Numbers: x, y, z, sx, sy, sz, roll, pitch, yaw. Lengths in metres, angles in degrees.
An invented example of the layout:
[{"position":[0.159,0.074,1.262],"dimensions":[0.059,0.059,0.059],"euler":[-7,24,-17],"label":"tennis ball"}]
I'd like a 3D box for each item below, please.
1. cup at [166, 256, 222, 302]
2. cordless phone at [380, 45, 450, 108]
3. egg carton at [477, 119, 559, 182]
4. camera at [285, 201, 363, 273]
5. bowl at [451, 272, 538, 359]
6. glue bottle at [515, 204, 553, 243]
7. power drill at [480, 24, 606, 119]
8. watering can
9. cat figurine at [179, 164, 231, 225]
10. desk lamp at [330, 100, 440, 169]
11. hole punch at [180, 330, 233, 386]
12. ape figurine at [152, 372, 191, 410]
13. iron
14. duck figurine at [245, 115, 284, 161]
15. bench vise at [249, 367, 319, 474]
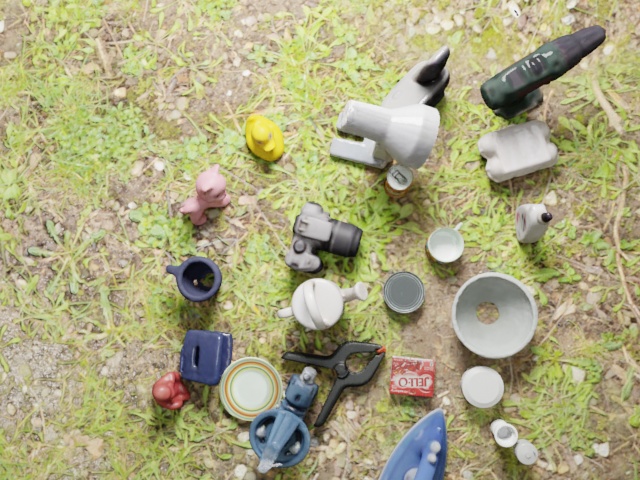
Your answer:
[{"position":[-0.251,0.077,1.179],"dimensions":[0.117,0.095,0.092],"euler":[17,87,5],"label":"cup"},{"position":[0.194,-0.310,1.134],"dimensions":[0.094,0.185,0.147],"euler":[40,89,6],"label":"cordless phone"},{"position":[0.402,-0.183,1.167],"dimensions":[0.150,0.069,0.107],"euler":[-18,84,2],"label":"egg carton"},{"position":[0.011,0.004,1.164],"dimensions":[0.136,0.101,0.143],"euler":[16,87,5],"label":"camera"},{"position":[0.341,0.149,1.142],"dimensions":[0.167,0.075,0.167],"euler":[0,85,4],"label":"bowl"},{"position":[0.415,-0.037,1.102],"dimensions":[0.037,0.173,0.078],"euler":[-6,85,4],"label":"glue bottle"},{"position":[0.411,-0.314,1.107],"dimensions":[0.229,0.208,0.075],"euler":[-29,84,1],"label":"power drill"},{"position":[0.003,0.120,1.108],"dimensions":[0.173,0.194,0.101],"euler":[-38,84,0],"label":"watering can"},{"position":[-0.238,-0.094,1.181],"dimensions":[0.128,0.118,0.067],"euler":[-40,84,0],"label":"cat figurine"},{"position":[0.119,-0.206,1.117],"dimensions":[0.203,0.213,0.118],"euler":[13,86,5],"label":"desk lamp"},{"position":[-0.237,0.240,1.167],"dimensions":[0.101,0.091,0.109],"euler":[4,86,5],"label":"hole punch"},{"position":[-0.311,0.309,1.166],"dimensions":[0.076,0.092,0.078],"euler":[9,86,5],"label":"ape figurine"},{"position":[0.187,0.454,1.095],"dimensions":[0.118,0.141,0.258],"euler":[23,87,6],"label":"iron"},{"position":[-0.121,-0.221,1.199],"dimensions":[0.077,0.086,0.104],"euler":[-32,84,1],"label":"duck figurine"},{"position":[-0.075,0.343,1.083],"dimensions":[0.121,0.220,0.207],"euler":[7,86,5],"label":"bench vise"}]
